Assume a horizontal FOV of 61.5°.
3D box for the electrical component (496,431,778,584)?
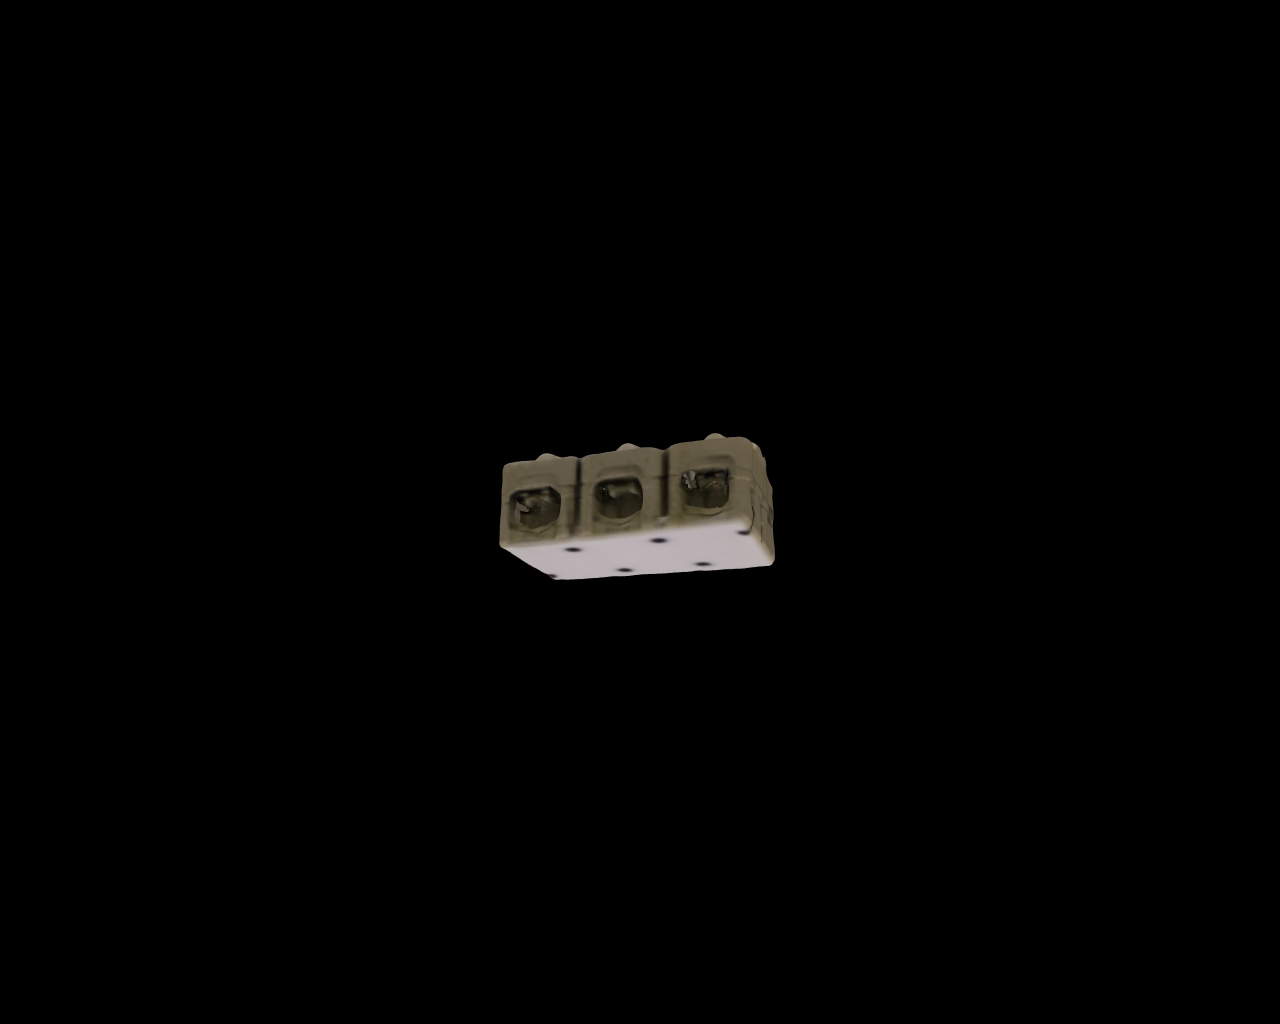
[{"bbox_3d":[0.001,-0.003,0.650,0.150,0.062,0.089,-6,-19,16],"label":"electrical component"}]
